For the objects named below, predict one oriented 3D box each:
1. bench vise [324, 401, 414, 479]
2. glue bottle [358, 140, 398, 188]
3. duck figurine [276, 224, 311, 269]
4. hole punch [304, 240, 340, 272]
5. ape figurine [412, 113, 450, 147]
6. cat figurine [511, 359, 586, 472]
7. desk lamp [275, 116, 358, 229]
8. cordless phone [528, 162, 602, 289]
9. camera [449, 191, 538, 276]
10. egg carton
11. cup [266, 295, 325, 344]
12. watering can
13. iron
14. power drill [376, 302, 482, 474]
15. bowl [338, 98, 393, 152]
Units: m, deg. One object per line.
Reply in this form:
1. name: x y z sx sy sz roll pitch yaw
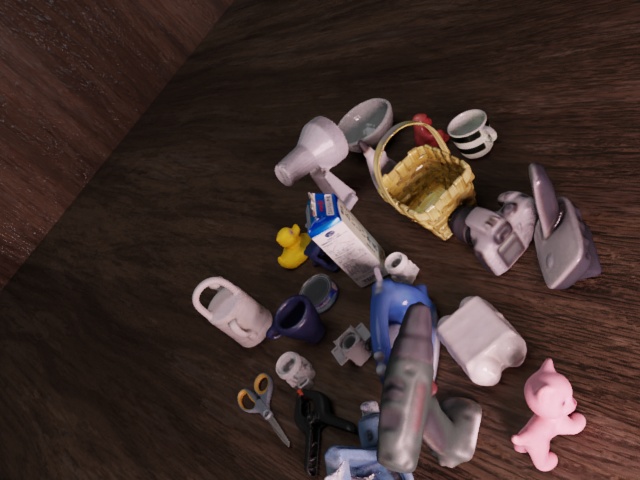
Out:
1. bench vise: 0.060 0.329 0.832 0.121 0.220 0.207 -38 37 8
2. glue bottle: 0.134 -0.162 1.271 0.037 0.174 0.078 8 61 47
3. duck figurine: -0.072 0.010 1.372 0.105 0.086 0.077 -52 37 -10
4. hole punch: 0.012 0.005 1.295 0.109 0.091 0.100 -53 38 -11
5. ape figurine: 0.245 -0.255 1.323 0.076 0.092 0.077 -32 38 16
6. cat figurine: 0.303 0.233 0.780 0.128 0.118 0.067 -51 37 -8
7. desk lamp: -0.002 -0.153 1.356 0.117 0.214 0.203 14 65 49
8. cordless phone: 0.368 -0.023 0.909 0.094 0.186 0.147 -24 41 25
9. camera: 0.308 -0.032 1.043 0.143 0.101 0.136 -48 37 -5
10. egg carton: 0.260 0.161 0.930 0.107 0.070 0.150 -41 37 4
11. cup: -0.044 0.181 1.175 0.117 0.095 0.091 -39 37 8
12. watering can: -0.207 0.149 1.275 0.172 0.195 0.101 19 69 50
13. iron: 0.126 0.174 0.983 0.118 0.142 0.258 -21 43 28
14. power drill: 0.158 0.235 0.839 0.075 0.209 0.230 -6 51 40
15. bowl: 0.125 -0.282 1.477 0.167 0.075 0.167 -25 41 24
